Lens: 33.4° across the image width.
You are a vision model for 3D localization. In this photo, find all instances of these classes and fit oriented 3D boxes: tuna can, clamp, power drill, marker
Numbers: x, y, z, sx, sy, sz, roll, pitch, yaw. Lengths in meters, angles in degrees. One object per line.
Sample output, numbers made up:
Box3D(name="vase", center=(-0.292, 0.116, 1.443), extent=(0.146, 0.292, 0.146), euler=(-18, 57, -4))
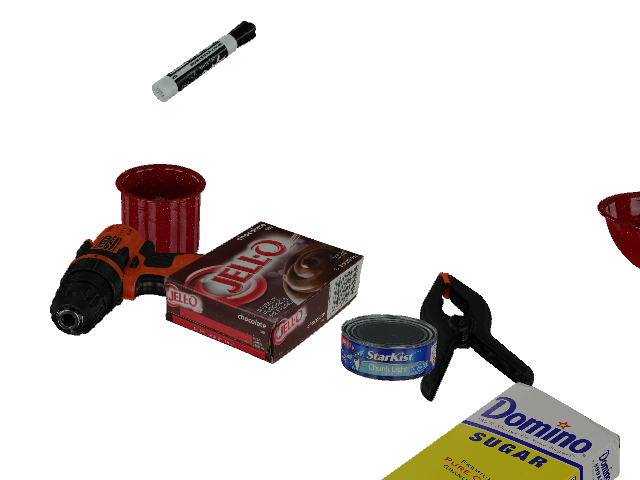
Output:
Box3D(name="tuna can", center=(0.061, 0.095, 0.949), extent=(0.086, 0.034, 0.086), euler=(2, 14, -1))
Box3D(name="clamp", center=(0.164, 0.104, 1.165), extent=(0.120, 0.171, 0.039), euler=(4, -44, -5))
Box3D(name="power drill", center=(-0.125, 0.041, 0.921), extent=(0.187, 0.057, 0.184), euler=(9, 22, 1))
Box3D(name="marker", center=(-0.103, -0.165, 0.972), extent=(0.121, 0.020, 0.020), euler=(-42, 23, -28))

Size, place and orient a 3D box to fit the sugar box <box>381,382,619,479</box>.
Box3D(name="sugar box", center=(0.111, 0.169, 0.723), extent=(0.176, 0.048, 0.093), euler=(-32, 38, -28))

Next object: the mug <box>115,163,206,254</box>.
Box3D(name="mug", center=(-0.170, -0.031, 1.135), extent=(0.093, 0.081, 0.117), euler=(-1, 28, -11))

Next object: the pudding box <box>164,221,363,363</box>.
Box3D(name="pudding box", center=(-0.037, 0.032, 0.727), extent=(0.090, 0.039, 0.113), euler=(20, 29, 27))

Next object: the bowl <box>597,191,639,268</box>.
Box3D(name="bowl", center=(0.351, -0.003, 1.041), extent=(0.162, 0.055, 0.162), euler=(0, 18, 0))
